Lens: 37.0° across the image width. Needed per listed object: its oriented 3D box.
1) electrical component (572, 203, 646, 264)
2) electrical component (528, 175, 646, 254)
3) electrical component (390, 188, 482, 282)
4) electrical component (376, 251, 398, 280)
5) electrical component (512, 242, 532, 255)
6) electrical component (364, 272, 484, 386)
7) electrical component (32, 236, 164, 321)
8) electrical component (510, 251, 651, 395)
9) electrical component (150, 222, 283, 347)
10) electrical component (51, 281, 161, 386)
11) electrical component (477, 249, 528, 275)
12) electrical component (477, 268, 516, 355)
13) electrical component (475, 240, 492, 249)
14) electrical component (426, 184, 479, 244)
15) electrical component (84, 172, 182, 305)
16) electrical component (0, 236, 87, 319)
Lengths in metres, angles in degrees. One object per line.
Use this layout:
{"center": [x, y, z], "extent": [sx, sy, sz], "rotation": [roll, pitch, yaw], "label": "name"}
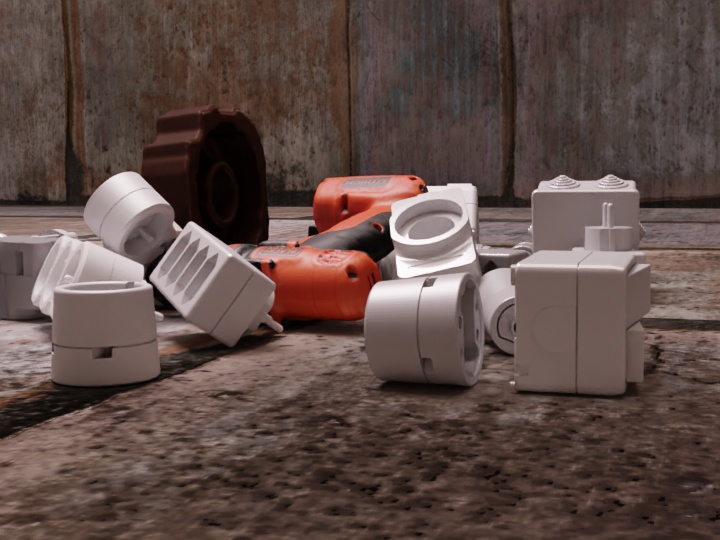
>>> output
{"center": [0.198, -0.015, 0.858], "extent": [0.047, 0.076, 0.065], "rotation": [-1, 5, 2], "label": "electrical component"}
{"center": [0.195, -0.031, 0.927], "extent": [0.100, 0.099, 0.048], "rotation": [1, 18, 14], "label": "electrical component"}
{"center": [0.051, -0.011, 0.703], "extent": [0.050, 0.055, 0.089], "rotation": [-13, 35, 7], "label": "electrical component"}
{"center": [0.000, 0.000, 0.888], "extent": [0.055, 0.048, 0.066], "rotation": [-13, 11, -30], "label": "electrical component"}
{"center": [0.150, -0.006, 0.992], "extent": [0.035, 0.035, 0.061], "rotation": [1, 9, 19], "label": "electrical component"}
{"center": [0.032, 0.030, 0.531], "extent": [0.047, 0.055, 0.055], "rotation": [-2, 4, 20], "label": "electrical component"}
{"center": [-0.164, 0.017, 0.703], "extent": [0.074, 0.052, 0.138], "rotation": [26, -6, -23], "label": "electrical component"}
{"center": [0.114, 0.023, 0.542], "extent": [0.061, 0.061, 0.096], "rotation": [1, 6, 18], "label": "electrical component"}
{"center": [-0.080, 0.017, 0.678], "extent": [0.076, 0.047, 0.083], "rotation": [36, -2, -31], "label": "electrical component"}
{"center": [-0.132, 0.032, 0.555], "extent": [0.055, 0.047, 0.055], "rotation": [-1, 5, 0], "label": "electrical component"}
{"center": [0.091, 0.008, 0.781], "extent": [0.066, 0.047, 0.077], "rotation": [2, 6, 26], "label": "electrical component"}
{"center": [0.090, 0.026, 0.632], "extent": [0.044, 0.044, 0.065], "rotation": [-1, 10, -1], "label": "electrical component"}
{"center": [0.099, -0.012, 1.029], "extent": [0.078, 0.040, 0.040], "rotation": [3, 6, 30], "label": "electrical component"}
{"center": [0.088, -0.049, 1.086], "extent": [0.062, 0.061, 0.096], "rotation": [0, -28, 8], "label": "electrical component"}
{"center": [-0.170, -0.031, 0.806], "extent": [0.074, 0.052, 0.138], "rotation": [43, -13, 21], "label": "electrical component"}
{"center": [-0.247, 0.005, 0.795], "extent": [0.089, 0.055, 0.050], "rotation": [3, 7, 35], "label": "electrical component"}
